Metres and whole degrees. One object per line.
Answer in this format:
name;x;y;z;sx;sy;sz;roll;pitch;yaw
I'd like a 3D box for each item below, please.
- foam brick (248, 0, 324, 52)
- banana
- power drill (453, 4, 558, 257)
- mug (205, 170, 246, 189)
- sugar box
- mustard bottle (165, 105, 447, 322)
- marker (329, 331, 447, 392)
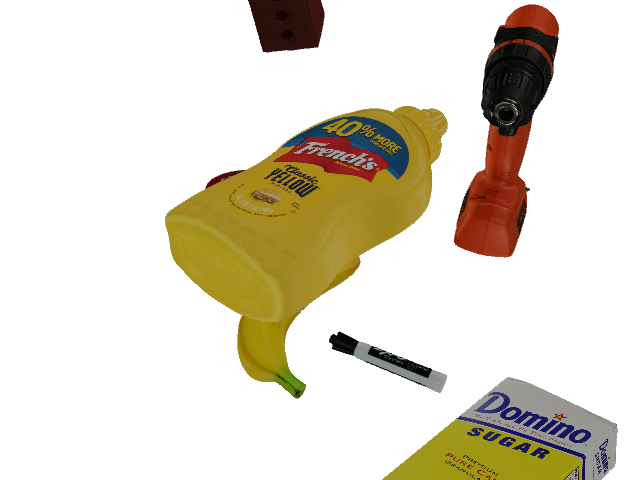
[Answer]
foam brick;-0.031;-0.211;0.931;0.053;0.051;0.078;-3;-41;13
banana;-0.023;0.058;0.854;0.069;0.037;0.197;23;35;2
power drill;0.154;-0.082;0.880;0.057;0.188;0.184;15;35;11
mug;-0.092;-0.021;1.185;0.117;0.081;0.093;-8;30;-16
sugar box;0.110;0.162;0.709;0.093;0.048;0.175;22;43;39
mustard bottle;0.009;-0.030;0.630;0.096;0.058;0.191;26;48;37
marker;0.065;0.118;1.048;0.121;0.020;0.020;21;5;14
